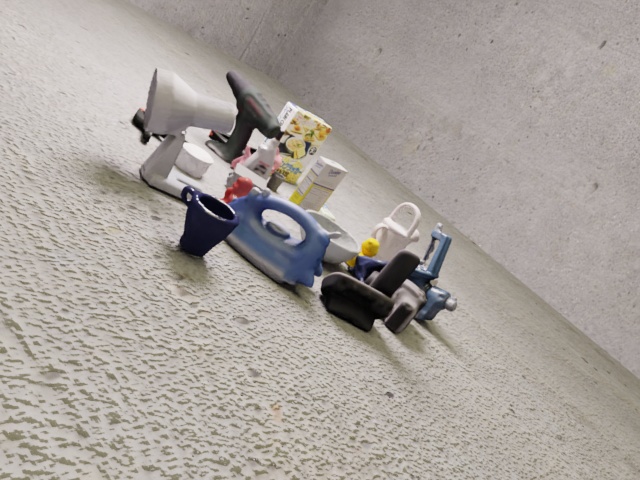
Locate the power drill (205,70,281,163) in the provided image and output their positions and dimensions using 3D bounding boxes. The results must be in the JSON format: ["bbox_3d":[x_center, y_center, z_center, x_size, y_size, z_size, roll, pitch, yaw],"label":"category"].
[{"bbox_3d":[-0.222,-0.326,1.581,0.229,0.208,0.076,41,17,17],"label":"power drill"}]

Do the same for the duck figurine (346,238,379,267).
[{"bbox_3d":[0.116,0.033,1.480,0.077,0.086,0.105,43,18,25],"label":"duck figurine"}]

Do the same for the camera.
[{"bbox_3d":[0.171,0.125,1.309,0.136,0.100,0.143,39,17,12],"label":"camera"}]

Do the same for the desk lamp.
[{"bbox_3d":[-0.274,-0.206,1.133,0.204,0.213,0.117,26,19,-31],"label":"desk lamp"}]

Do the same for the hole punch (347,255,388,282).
[{"bbox_3d":[0.140,0.074,1.407,0.109,0.091,0.100,23,20,-37],"label":"hole punch"}]

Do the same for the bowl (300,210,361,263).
[{"bbox_3d":[0.013,0.005,1.371,0.168,0.074,0.167,33,17,-11],"label":"bowl"}]

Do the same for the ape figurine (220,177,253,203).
[{"bbox_3d":[-0.178,-0.098,1.242,0.076,0.092,0.078,35,16,-2],"label":"ape figurine"}]

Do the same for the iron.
[{"bbox_3d":[-0.088,-0.024,1.130,0.258,0.141,0.119,36,16,1],"label":"iron"}]

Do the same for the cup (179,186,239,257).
[{"bbox_3d":[-0.209,-0.028,0.982,0.117,0.095,0.092,39,17,11],"label":"cup"}]

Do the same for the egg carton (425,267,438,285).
[{"bbox_3d":[0.266,0.108,1.602,0.107,0.069,0.151,43,18,24],"label":"egg carton"}]

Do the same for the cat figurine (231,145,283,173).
[{"bbox_3d":[-0.160,-0.214,1.555,0.128,0.117,0.067,23,20,-36],"label":"cat figurine"}]

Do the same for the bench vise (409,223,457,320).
[{"bbox_3d":[0.282,0.081,1.444,0.207,0.219,0.122,40,17,15],"label":"bench vise"}]

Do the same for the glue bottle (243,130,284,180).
[{"bbox_3d":[-0.144,-0.213,1.487,0.078,0.173,0.037,21,21,-40],"label":"glue bottle"}]

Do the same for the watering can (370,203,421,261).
[{"bbox_3d":[0.218,-0.020,1.641,0.100,0.194,0.173,41,17,19],"label":"watering can"}]

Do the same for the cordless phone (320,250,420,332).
[{"bbox_3d":[0.103,0.077,1.156,0.148,0.185,0.094,29,18,-23],"label":"cordless phone"}]
